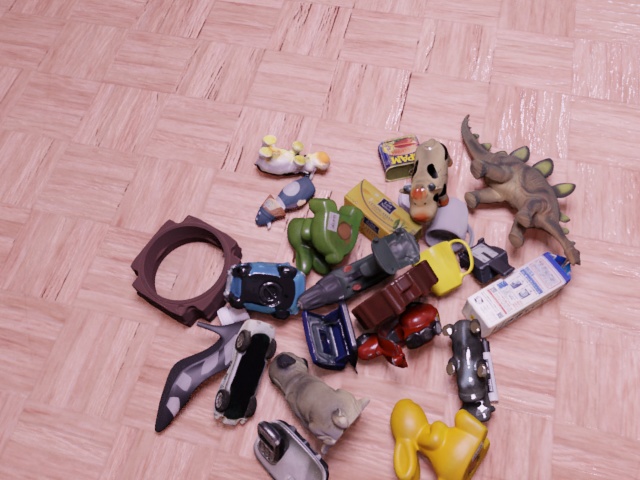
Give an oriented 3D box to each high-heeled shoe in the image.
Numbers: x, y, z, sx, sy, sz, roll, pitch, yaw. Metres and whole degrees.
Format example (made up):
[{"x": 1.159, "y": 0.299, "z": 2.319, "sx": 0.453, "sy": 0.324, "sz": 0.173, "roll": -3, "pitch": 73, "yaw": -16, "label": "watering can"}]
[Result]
[{"x": -0.214, "y": 0.270, "z": 1.050, "sx": 0.145, "sy": 0.086, "sz": 0.248, "roll": 26, "pitch": 84, "yaw": -18, "label": "high-heeled shoe"}]

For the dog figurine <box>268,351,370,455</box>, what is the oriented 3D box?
[{"x": -0.022, "y": 0.274, "z": 0.970, "sx": 0.191, "sy": 0.172, "sz": 0.121, "roll": 41, "pitch": 61, "yaw": 13, "label": "dog figurine"}]

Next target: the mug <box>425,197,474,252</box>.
[{"x": 0.289, "y": -0.034, "z": 1.157, "sx": 0.109, "sy": 0.081, "sz": 0.107, "roll": 26, "pitch": 60, "yaw": -8, "label": "mug"}]

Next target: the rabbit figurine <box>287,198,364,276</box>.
[{"x": -0.002, "y": -0.003, "z": 1.134, "sx": 0.121, "sy": 0.170, "sz": 0.159, "roll": 3, "pitch": 87, "yaw": -38, "label": "rabbit figurine"}]

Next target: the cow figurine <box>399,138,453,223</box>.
[{"x": 0.224, "y": -0.123, "z": 1.111, "sx": 0.086, "sy": 0.127, "sz": 0.195, "roll": -1, "pitch": 61, "yaw": 27, "label": "cow figurine"}]

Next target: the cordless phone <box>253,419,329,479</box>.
[{"x": -0.050, "y": 0.366, "z": 0.913, "sx": 0.089, "sy": 0.184, "sz": 0.147, "roll": -40, "pitch": 68, "yaw": -21, "label": "cordless phone"}]

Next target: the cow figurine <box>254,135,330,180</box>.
[{"x": -0.065, "y": -0.177, "z": 1.246, "sx": 0.167, "sy": 0.098, "sz": 0.068, "roll": 12, "pitch": 57, "yaw": -12, "label": "cow figurine"}]

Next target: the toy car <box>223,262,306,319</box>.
[{"x": -0.113, "y": 0.095, "z": 1.095, "sx": 0.162, "sy": 0.103, "sz": 0.109, "roll": 7, "pitch": 96, "yaw": -9, "label": "toy car"}]

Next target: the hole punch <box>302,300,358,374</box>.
[{"x": 0.021, "y": 0.189, "z": 1.034, "sx": 0.092, "sy": 0.115, "sz": 0.142, "roll": -16, "pitch": 60, "yaw": -3, "label": "hole punch"}]

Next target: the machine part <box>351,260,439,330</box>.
[{"x": 0.147, "y": 0.108, "z": 1.037, "sx": 0.179, "sy": 0.179, "sz": 0.056, "roll": -33, "pitch": 82, "yaw": -13, "label": "machine part"}]

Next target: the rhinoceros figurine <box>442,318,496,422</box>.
[{"x": 0.277, "y": 0.240, "z": 1.002, "sx": 0.073, "sy": 0.112, "sz": 0.190, "roll": -10, "pitch": 68, "yaw": 16, "label": "rhinoceros figurine"}]

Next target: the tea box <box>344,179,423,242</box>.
[{"x": 0.132, "y": -0.040, "z": 1.155, "sx": 0.068, "sy": 0.098, "sz": 0.170, "roll": -40, "pitch": 66, "yaw": -16, "label": "tea box"}]

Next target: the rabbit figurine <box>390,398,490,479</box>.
[{"x": 0.195, "y": 0.361, "z": 0.959, "sx": 0.173, "sy": 0.121, "sz": 0.162, "roll": 30, "pitch": 78, "yaw": 31, "label": "rabbit figurine"}]

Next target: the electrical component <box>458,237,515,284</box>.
[{"x": 0.349, "y": 0.049, "z": 1.099, "sx": 0.075, "sy": 0.047, "sz": 0.119, "roll": -33, "pitch": 38, "yaw": -14, "label": "electrical component"}]

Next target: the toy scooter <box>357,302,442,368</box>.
[{"x": 0.161, "y": 0.187, "z": 1.021, "sx": 0.184, "sy": 0.135, "sz": 0.075, "roll": -27, "pitch": 103, "yaw": -7, "label": "toy scooter"}]

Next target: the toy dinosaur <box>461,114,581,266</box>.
[{"x": 0.414, "y": -0.128, "z": 1.169, "sx": 0.198, "sy": 0.105, "sz": 0.472, "roll": -15, "pitch": 55, "yaw": -24, "label": "toy dinosaur"}]

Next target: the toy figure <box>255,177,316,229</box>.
[{"x": -0.083, "y": -0.087, "z": 1.214, "sx": 0.154, "sy": 0.057, "sz": 0.064, "roll": -34, "pitch": 28, "yaw": -12, "label": "toy figure"}]

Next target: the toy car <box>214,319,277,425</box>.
[{"x": -0.141, "y": 0.250, "z": 1.015, "sx": 0.073, "sy": 0.056, "sz": 0.201, "roll": 21, "pitch": 85, "yaw": -28, "label": "toy car"}]

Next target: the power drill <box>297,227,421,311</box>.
[{"x": 0.084, "y": 0.063, "z": 1.036, "sx": 0.232, "sy": 0.207, "sz": 0.086, "roll": -21, "pitch": 73, "yaw": -34, "label": "power drill"}]

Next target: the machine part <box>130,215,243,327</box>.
[{"x": -0.276, "y": 0.061, "z": 1.132, "sx": 0.202, "sy": 0.087, "sz": 0.201, "roll": 29, "pitch": 68, "yaw": 15, "label": "machine part"}]
